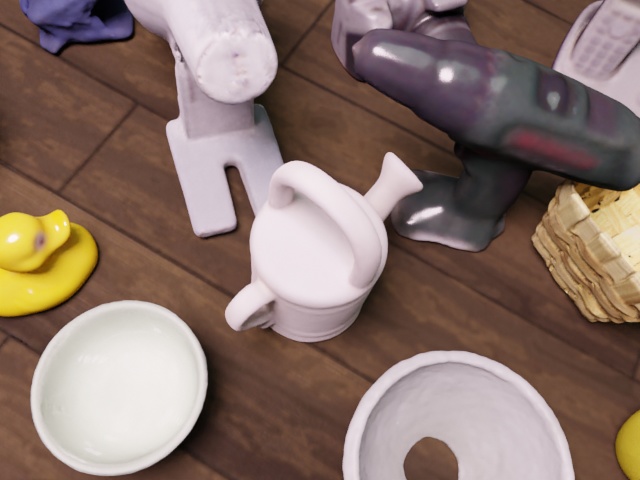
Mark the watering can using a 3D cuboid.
[{"bbox_3d":[0.002,0.000,0.427,0.101,0.194,0.173,26,67,5],"label":"watering can"}]

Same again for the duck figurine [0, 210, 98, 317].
[{"bbox_3d":[-0.237,0.012,0.453,0.105,0.086,0.077,-30,74,-17],"label":"duck figurine"}]

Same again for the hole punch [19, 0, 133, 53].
[{"bbox_3d":[-0.242,-0.255,0.558,0.101,0.091,0.108,-11,69,-11],"label":"hole punch"}]

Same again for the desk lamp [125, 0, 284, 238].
[{"bbox_3d":[-0.082,-0.140,0.464,0.118,0.213,0.203,-16,70,-12],"label":"desk lamp"}]

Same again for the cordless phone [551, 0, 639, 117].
[{"bbox_3d":[0.324,-0.196,0.549,0.147,0.185,0.094,22,67,3],"label":"cordless phone"}]

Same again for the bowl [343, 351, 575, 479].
[{"bbox_3d":[0.096,0.172,0.432,0.167,0.075,0.167,2,68,-6],"label":"bowl"}]

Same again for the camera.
[{"bbox_3d":[0.101,-0.206,0.573,0.143,0.101,0.136,-18,71,-13],"label":"camera"}]

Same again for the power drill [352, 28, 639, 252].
[{"bbox_3d":[0.124,-0.068,0.461,0.229,0.208,0.075,11,67,-2],"label":"power drill"}]
